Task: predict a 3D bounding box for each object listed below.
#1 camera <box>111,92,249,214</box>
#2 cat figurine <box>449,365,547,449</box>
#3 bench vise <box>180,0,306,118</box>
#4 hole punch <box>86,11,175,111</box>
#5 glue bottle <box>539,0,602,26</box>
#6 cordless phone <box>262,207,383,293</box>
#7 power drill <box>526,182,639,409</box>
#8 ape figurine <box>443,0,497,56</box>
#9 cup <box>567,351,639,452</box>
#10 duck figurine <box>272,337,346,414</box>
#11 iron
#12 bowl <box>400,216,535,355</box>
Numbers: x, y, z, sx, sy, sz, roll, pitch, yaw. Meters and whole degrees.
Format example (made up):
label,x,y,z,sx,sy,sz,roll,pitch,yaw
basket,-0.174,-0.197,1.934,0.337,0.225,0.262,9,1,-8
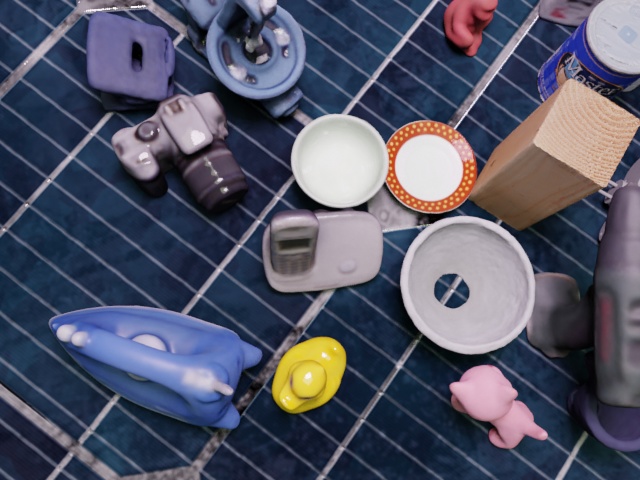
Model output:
label,x,y,z,sx,sy,sz,roll,pitch,yaw
camera,-0.161,-0.098,0.704,0.143,0.100,0.137,-31,83,-10
cat figurine,0.207,0.192,0.671,0.128,0.117,0.067,39,78,3
bench vise,-0.107,-0.253,0.678,0.207,0.219,0.121,29,78,1
hole punch,-0.236,-0.227,0.727,0.101,0.091,0.109,-2,79,-5
glue bottle,0.364,-0.349,0.761,0.078,0.173,0.037,7,78,-3
cordless phone,0.006,0.002,0.656,0.147,0.185,0.094,-9,80,-6
power drill,0.314,0.070,0.658,0.075,0.208,0.230,0,79,-5
ape figurine,0.212,-0.310,0.782,0.078,0.092,0.076,-33,83,-10
cup,0.337,0.190,0.694,0.092,0.095,0.118,-22,82,-9
duck figurine,-0.011,0.160,0.674,0.105,0.086,0.077,-44,85,-11
iron,-0.201,0.129,0.635,0.258,0.141,0.119,18,78,-1
bowl,0.175,0.058,0.716,0.167,0.074,0.167,1,79,-5
